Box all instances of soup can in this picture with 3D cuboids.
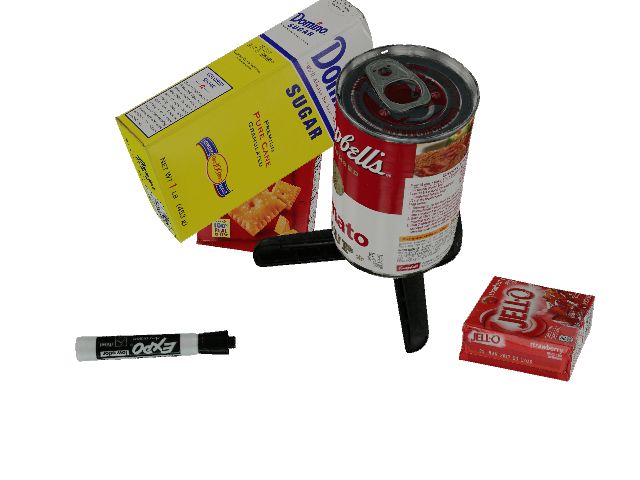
[{"bbox_3d":[0.040,-0.038,0.537,0.068,0.068,0.102,0,-41,-1],"label":"soup can"}]

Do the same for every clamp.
[{"bbox_3d":[0.068,0.010,0.916,0.165,0.036,0.209,35,44,25],"label":"clamp"}]

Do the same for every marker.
[{"bbox_3d":[-0.126,0.081,0.819,0.121,0.020,0.020,-2,0,-2],"label":"marker"}]

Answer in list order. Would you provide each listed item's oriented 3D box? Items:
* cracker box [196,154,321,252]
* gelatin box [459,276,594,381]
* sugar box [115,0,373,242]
[{"bbox_3d":[-0.086,-0.090,1.520,0.164,0.214,0.072,9,21,7],"label":"cracker box"},{"bbox_3d":[0.141,0.058,0.722,0.073,0.030,0.089,11,23,20],"label":"gelatin box"},{"bbox_3d":[-0.041,-0.083,0.715,0.176,0.093,0.048,-32,51,-16],"label":"sugar box"}]
